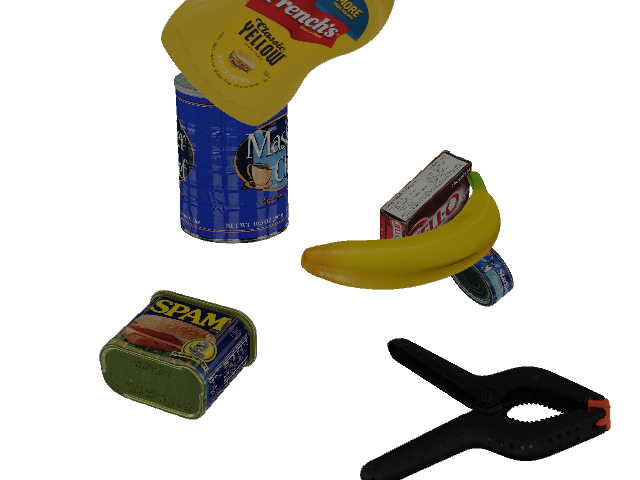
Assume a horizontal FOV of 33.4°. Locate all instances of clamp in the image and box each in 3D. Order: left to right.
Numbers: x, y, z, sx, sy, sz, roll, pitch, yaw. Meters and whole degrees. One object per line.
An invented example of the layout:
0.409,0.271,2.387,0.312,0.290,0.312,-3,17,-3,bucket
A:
0.138,0.154,0.916,0.210,0.036,0.164,4,42,21,clamp

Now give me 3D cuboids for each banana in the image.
0.076,0.003,0.801,0.197,0.037,0.070,-23,47,-38,banana

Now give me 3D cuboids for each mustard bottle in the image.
-0.009,-0.157,0.689,0.192,0.096,0.058,-33,24,33,mustard bottle

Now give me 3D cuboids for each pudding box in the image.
0.105,-0.024,1.073,0.039,0.090,0.113,29,55,26,pudding box

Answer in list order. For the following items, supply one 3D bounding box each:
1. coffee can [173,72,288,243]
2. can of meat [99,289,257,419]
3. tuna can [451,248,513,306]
-0.080,-0.081,0.978,0.103,0.140,0.103,0,22,0,coffee can
-0.115,0.092,0.865,0.102,0.057,0.083,14,33,21,can of meat
0.190,0.037,1.288,0.033,0.086,0.086,-38,13,-17,tuna can
